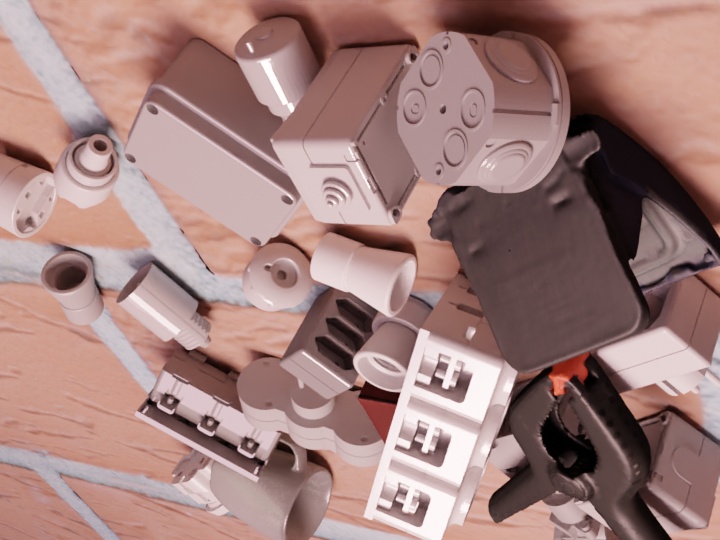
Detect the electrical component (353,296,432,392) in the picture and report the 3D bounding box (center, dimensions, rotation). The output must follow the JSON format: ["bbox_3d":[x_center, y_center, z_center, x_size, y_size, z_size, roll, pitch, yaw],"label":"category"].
[{"bbox_3d":[0.026,0.051,0.760,0.045,0.055,0.045,20,146,14],"label":"electrical component"}]

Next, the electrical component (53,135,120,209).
[{"bbox_3d":[-0.192,-0.074,0.765,0.043,0.043,0.062,35,145,-9],"label":"electrical component"}]

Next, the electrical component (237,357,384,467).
[{"bbox_3d":[-0.038,0.108,0.888,0.138,0.052,0.073,18,145,17],"label":"electrical component"}]

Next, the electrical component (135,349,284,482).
[{"bbox_3d":[-0.128,0.127,0.964,0.121,0.078,0.063,28,118,1],"label":"electrical component"}]

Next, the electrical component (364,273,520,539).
[{"bbox_3d":[0.062,0.093,0.705,0.062,0.089,0.150,21,118,12],"label":"electrical component"}]

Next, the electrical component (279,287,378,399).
[{"bbox_3d":[-0.028,0.058,0.800,0.047,0.065,0.077,37,146,-13],"label":"electrical component"}]

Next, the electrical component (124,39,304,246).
[{"bbox_3d":[-0.081,-0.076,0.666,0.113,0.057,0.078,34,147,-7],"label":"electrical component"}]

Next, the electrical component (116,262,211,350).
[{"bbox_3d":[-0.155,0.036,0.886,0.081,0.043,0.043,43,145,-20],"label":"electrical component"}]

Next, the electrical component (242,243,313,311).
[{"bbox_3d":[-0.066,0.010,0.784,0.048,0.048,0.062,37,153,-13],"label":"electrical component"}]

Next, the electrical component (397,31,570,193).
[{"bbox_3d":[0.060,-0.078,0.531,0.051,0.080,0.080,-3,165,-35],"label":"electrical component"}]

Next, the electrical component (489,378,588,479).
[{"bbox_3d":[0.132,0.115,0.772,0.056,0.050,0.089,40,145,-16],"label":"electrical component"}]

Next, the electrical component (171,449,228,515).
[{"bbox_3d":[-0.152,0.217,1.116,0.057,0.058,0.078,45,144,-18],"label":"electrical component"}]

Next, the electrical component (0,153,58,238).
[{"bbox_3d":[-0.270,-0.059,0.834,0.047,0.055,0.055,25,147,13],"label":"electrical component"}]

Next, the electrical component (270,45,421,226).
[{"bbox_3d":[-0.004,-0.068,0.582,0.061,0.096,0.061,4,140,34],"label":"electrical component"}]

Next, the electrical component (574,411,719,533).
[{"bbox_3d":[0.201,0.149,0.754,0.061,0.061,0.096,35,148,-12],"label":"electrical component"}]

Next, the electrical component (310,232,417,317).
[{"bbox_3d":[0.000,0.000,0.725,0.065,0.044,0.044,21,147,21],"label":"electrical component"}]

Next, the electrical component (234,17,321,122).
[{"bbox_3d":[-0.041,-0.106,0.610,0.040,0.040,0.078,5,141,32],"label":"electrical component"}]

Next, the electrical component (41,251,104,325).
[{"bbox_3d":[-0.247,0.019,0.935,0.044,0.044,0.065,19,151,14],"label":"electrical component"}]

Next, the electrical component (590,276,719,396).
[{"bbox_3d":[0.185,0.050,0.647,0.076,0.047,0.083,38,147,-14],"label":"electrical component"}]
